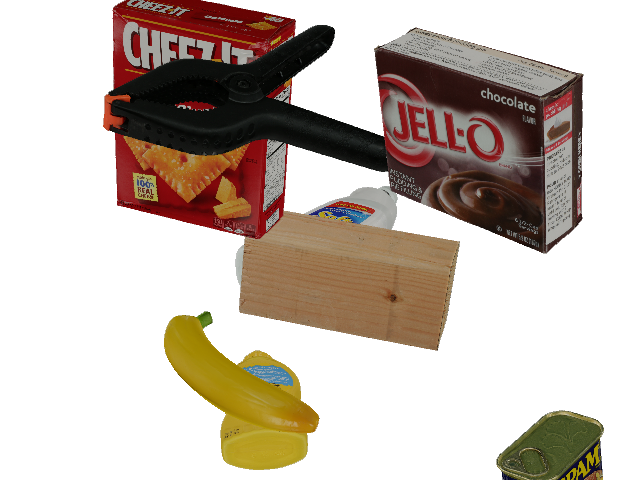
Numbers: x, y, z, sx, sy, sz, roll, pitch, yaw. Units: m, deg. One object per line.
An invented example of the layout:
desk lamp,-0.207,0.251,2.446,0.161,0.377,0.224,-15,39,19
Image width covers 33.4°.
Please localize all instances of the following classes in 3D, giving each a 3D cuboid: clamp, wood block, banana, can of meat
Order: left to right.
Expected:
banana,-0.078,0.103,0.864,0.069,0.037,0.198,-15,32,-28
clamp,-0.050,-0.095,0.778,0.209,0.036,0.165,-12,48,-25
wood block,0.030,0.038,1.092,0.206,0.091,0.090,11,22,10
can of meat,0.199,0.208,0.907,0.058,0.084,0.101,12,30,42

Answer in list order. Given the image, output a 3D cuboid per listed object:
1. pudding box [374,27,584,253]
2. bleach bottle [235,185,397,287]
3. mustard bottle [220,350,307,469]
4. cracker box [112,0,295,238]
pudding box,0.082,-0.055,0.561,0.114,0.090,0.039,24,47,39
bleach bottle,0.011,-0.007,1.307,0.103,0.068,0.250,19,36,29
mustard bottle,-0.070,0.187,1.252,0.096,0.058,0.191,-5,28,-4
cracker box,-0.117,-0.120,1.042,0.164,0.214,0.072,14,32,16
